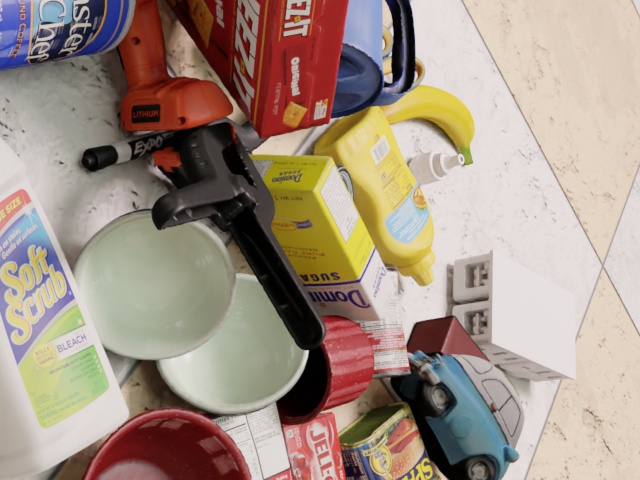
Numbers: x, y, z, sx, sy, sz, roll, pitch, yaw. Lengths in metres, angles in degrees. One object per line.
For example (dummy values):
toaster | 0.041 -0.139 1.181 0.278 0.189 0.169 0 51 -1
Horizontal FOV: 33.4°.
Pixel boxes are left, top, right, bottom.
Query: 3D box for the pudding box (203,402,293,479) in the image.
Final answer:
pudding box | -0.066 0.192 0.876 0.089 0.039 0.113 -10 86 -50

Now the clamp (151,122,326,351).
clamp | -0.059 -0.018 0.791 0.164 0.036 0.210 47 17 -26

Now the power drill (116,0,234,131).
power drill | -0.123 -0.179 0.812 0.057 0.185 0.187 -21 105 -34

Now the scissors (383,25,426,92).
scissors | 0.029 -0.180 1.108 0.201 0.016 0.096 -15 71 -39

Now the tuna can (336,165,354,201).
tuna can | 0.004 -0.029 1.000 0.086 0.034 0.086 4 90 -71

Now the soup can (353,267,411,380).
soup can | 0.047 0.082 1.020 0.068 0.069 0.102 4 76 -50

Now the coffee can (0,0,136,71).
coffee can | -0.215 -0.172 0.747 0.140 0.103 0.103 -25 99 -50

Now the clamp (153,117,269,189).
clamp | -0.073 -0.058 0.928 0.171 0.039 0.120 -16 101 -48

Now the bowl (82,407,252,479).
bowl | -0.123 0.206 0.782 0.161 0.055 0.162 12 72 -42

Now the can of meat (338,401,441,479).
can of meat | 0.060 0.211 1.009 0.101 0.058 0.084 -27 98 -51

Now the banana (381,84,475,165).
banana | 0.124 -0.140 1.200 0.197 0.037 0.069 16 68 -47

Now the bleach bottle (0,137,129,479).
bleach bottle | -0.219 0.027 0.721 0.102 0.068 0.251 -28 99 -51

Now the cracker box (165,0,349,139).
cracker box | -0.060 -0.209 0.827 0.072 0.164 0.214 -17 51 -23

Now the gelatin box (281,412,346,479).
gelatin box | -0.011 0.202 0.945 0.073 0.030 0.089 -3 82 -51

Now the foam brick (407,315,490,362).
foam brick | 0.133 0.125 1.123 0.078 0.053 0.051 50 46 -28

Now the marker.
marker | -0.146 -0.076 0.869 0.120 0.020 0.020 -25 99 -50

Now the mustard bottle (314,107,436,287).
mustard bottle | 0.068 -0.035 1.085 0.191 0.058 0.096 61 41 -19

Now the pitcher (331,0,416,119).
pitcher | 0.009 -0.243 1.018 0.149 0.145 0.243 55 36 -58

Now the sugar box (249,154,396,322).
sugar box | -0.006 0.001 0.923 0.048 0.093 0.176 -62 142 -33

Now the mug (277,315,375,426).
mug | -0.010 0.099 0.936 0.081 0.093 0.117 -4 64 -55
